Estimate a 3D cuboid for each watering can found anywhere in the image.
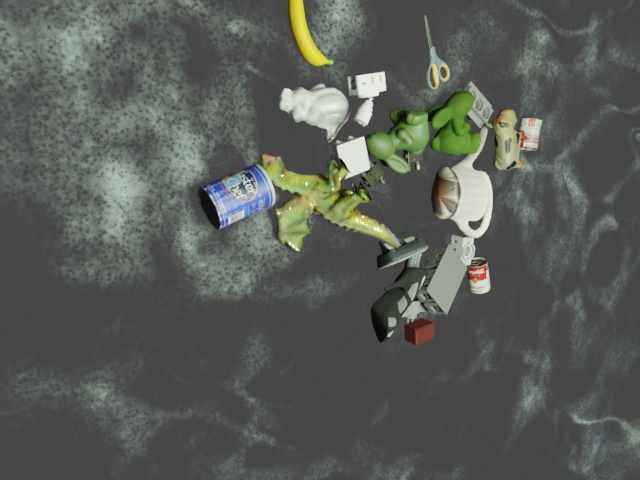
[{"bbox_3d":[0.436,-0.179,1.550,0.224,0.103,0.349,2,85,-33],"label":"watering can"}]

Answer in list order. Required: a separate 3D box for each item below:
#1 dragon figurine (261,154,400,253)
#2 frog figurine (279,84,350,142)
[{"bbox_3d":[0.004,-0.064,1.271,0.241,0.124,0.405,-34,112,10],"label":"dragon figurine"},{"bbox_3d":[-0.013,-0.320,1.212,0.158,0.121,0.141,35,48,-25],"label":"frog figurine"}]
